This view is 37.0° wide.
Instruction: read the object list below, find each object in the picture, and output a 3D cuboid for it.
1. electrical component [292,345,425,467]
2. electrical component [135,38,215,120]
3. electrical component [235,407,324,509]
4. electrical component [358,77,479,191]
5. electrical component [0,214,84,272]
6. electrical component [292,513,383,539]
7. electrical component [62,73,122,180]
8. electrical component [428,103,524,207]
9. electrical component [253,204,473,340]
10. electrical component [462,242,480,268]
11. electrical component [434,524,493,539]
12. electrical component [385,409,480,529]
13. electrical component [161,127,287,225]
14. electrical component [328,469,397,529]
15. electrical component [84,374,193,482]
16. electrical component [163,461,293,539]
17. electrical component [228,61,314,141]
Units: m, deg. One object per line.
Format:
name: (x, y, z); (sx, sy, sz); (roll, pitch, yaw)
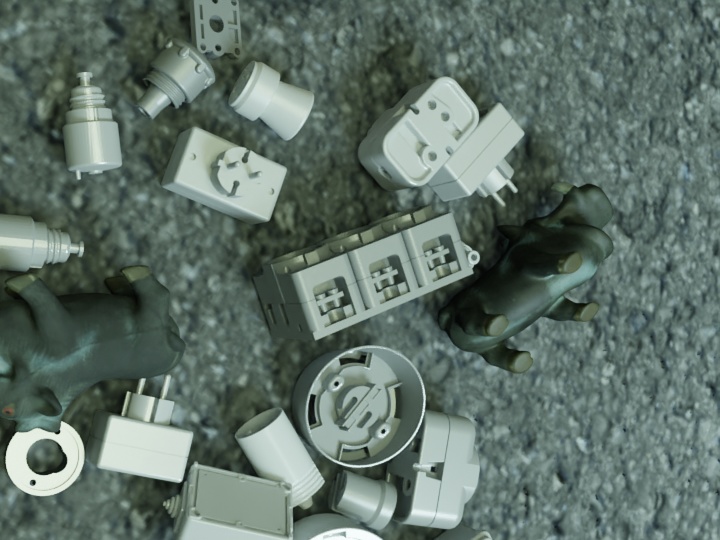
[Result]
electrical component: (-0.003, 0.110, 0.877); (0.099, 0.064, 0.099); (1, 88, -26)
electrical component: (-0.146, -0.144, 0.828); (0.048, 0.048, 0.062); (44, 78, -19)
electrical component: (-0.061, 0.155, 0.859); (0.043, 0.043, 0.081); (-34, 103, -23)
electrical component: (0.047, -0.114, 0.913); (0.053, 0.059, 0.095); (48, 69, -17)
electrical component: (-0.240, -0.019, 0.777); (0.078, 0.040, 0.040); (5, 86, -26)
electrical component: (-0.027, 0.247, 0.859); (0.108, 0.060, 0.108); (-3, 98, -21)
electrical component: (-0.201, -0.107, 0.800); (0.040, 0.040, 0.078); (-7, 91, -27)
electrical component: (0.110, -0.090, 0.950); (0.075, 0.047, 0.083); (48, 69, -15)
electrical component: (0.000, 0.000, 0.869); (0.150, 0.089, 0.061); (-22, 98, -25)
electrical component: (0.082, -0.009, 0.925); (0.035, 0.061, 0.035); (1, 88, -26)
electrical component: (0.079, 0.292, 0.916); (0.109, 0.056, 0.108); (-30, 101, -24)
electrical component: (0.062, 0.168, 0.913); (0.059, 0.054, 0.095); (13, 82, -25)
electrical component: (-0.099, -0.074, 0.830); (0.083, 0.076, 0.047); (23, 78, -24)
electrical component: (0.001, 0.189, 0.891); (0.046, 0.040, 0.040); (24, 78, -18)
electrical component: (-0.162, 0.113, 0.808); (0.066, 0.047, 0.076); (16, 81, -25)
electrical component: (-0.104, 0.193, 0.813); (0.096, 0.061, 0.061); (16, 118, -13)
electrical component: (-0.071, -0.136, 0.863); (0.055, 0.045, 0.045); (28, 76, -22)
